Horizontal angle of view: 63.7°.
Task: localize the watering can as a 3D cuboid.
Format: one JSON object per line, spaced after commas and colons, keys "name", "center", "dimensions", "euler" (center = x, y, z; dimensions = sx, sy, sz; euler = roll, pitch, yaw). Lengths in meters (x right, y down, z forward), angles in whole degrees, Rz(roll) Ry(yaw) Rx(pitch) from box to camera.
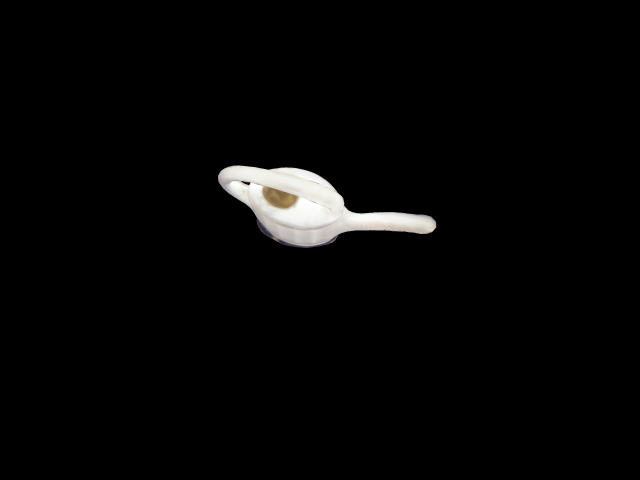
{"name": "watering can", "center": [0.003, -0.043, 0.850], "dimensions": [0.348, 0.105, 0.221], "euler": [17, -13, 5]}
